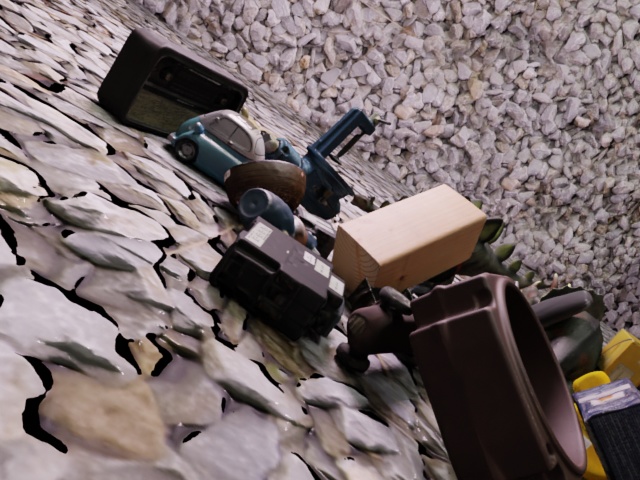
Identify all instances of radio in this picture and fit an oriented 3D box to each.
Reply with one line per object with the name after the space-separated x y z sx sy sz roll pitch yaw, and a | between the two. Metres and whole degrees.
-0.222 -0.232 0.856 0.073 0.131 0.229 39 15 22 | radio

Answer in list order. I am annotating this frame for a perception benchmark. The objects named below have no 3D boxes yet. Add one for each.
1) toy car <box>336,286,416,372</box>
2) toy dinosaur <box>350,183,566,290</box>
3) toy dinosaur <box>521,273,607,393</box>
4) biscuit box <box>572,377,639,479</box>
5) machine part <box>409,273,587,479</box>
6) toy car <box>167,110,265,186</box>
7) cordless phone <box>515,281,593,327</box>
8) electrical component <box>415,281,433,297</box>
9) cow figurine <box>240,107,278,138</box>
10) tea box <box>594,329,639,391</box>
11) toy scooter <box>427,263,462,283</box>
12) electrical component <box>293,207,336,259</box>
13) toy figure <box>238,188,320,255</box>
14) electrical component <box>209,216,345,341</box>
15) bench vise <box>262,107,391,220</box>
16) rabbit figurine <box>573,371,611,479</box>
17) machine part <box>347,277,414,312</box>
0.090 0.097 0.598 0.053 0.089 0.202 40 14 31 | toy car
0.264 0.016 1.041 0.471 0.198 0.105 29 19 -17 | toy dinosaur
0.385 0.163 0.857 0.131 0.192 0.405 36 13 9 | toy dinosaur
0.330 0.247 0.549 0.202 0.063 0.059 66 16 -5 | biscuit box
0.176 0.135 0.516 0.201 0.087 0.201 12 59 -59 | machine part
-0.141 -0.143 0.820 0.162 0.103 0.109 34 15 2 | toy car
0.331 0.103 0.853 0.088 0.184 0.146 63 26 -4 | cordless phone
0.212 0.110 0.924 0.102 0.045 0.078 44 18 31 | electrical component
-0.116 -0.178 1.039 0.195 0.085 0.127 45 11 29 | cow figurine
0.457 0.235 0.829 0.098 0.169 0.068 39 16 9 | tea box
0.146 0.012 0.912 0.184 0.075 0.135 14 15 5 | toy scooter
-0.002 -0.002 0.793 0.119 0.047 0.075 30 15 -22 | electrical component
-0.049 -0.015 0.678 0.154 0.058 0.064 45 39 -58 | toy figure
-0.035 0.042 0.557 0.134 0.058 0.115 35 17 -2 | electrical component
0.004 -0.148 0.929 0.223 0.240 0.129 45 3 -34 | bench vise
0.368 0.258 0.682 0.163 0.122 0.173 37 -6 32 | rabbit figurine
0.096 0.094 0.692 0.138 0.039 0.084 23 47 -36 | machine part
